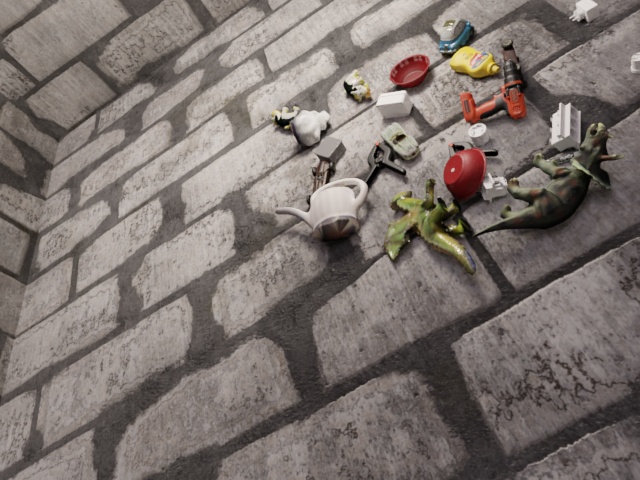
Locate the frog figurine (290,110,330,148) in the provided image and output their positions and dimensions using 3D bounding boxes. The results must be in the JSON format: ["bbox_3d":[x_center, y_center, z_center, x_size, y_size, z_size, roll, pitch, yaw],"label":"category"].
[{"bbox_3d":[-0.031,-0.449,2.029,0.159,0.122,0.139,-23,78,6],"label":"frog figurine"}]

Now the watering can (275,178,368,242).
[{"bbox_3d":[0.005,-0.086,1.706,0.345,0.102,0.230,-21,47,19],"label":"watering can"}]

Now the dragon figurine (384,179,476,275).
[{"bbox_3d":[0.291,-0.018,1.482,0.239,0.121,0.421,-37,38,30],"label":"dragon figurine"}]
